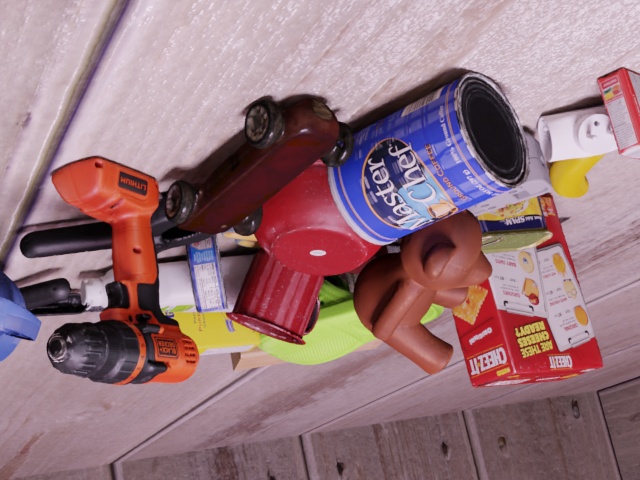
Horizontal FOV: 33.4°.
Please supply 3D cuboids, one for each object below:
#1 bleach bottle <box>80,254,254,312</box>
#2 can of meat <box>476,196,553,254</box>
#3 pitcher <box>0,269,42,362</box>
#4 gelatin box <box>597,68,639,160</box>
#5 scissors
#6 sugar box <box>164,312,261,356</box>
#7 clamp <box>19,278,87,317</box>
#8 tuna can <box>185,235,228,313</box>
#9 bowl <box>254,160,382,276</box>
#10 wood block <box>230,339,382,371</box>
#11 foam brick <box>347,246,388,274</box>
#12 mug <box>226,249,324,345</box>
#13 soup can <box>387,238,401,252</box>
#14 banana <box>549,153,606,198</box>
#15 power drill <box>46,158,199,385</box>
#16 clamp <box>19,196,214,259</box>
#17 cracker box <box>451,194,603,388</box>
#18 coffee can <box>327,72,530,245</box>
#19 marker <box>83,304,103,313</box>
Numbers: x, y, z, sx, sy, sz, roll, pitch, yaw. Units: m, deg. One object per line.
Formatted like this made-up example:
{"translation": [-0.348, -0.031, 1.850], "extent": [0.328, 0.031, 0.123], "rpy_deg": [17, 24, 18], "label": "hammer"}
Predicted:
{"translation": [-0.144, 0.053, 1.218], "extent": [0.250, 0.068, 0.103], "rpy_deg": [-2, 165, -25], "label": "bleach bottle"}
{"translation": [0.182, -0.034, 1.113], "extent": [0.101, 0.084, 0.058], "rpy_deg": [-4, 163, -25], "label": "can of meat"}
{"translation": [-0.340, 0.058, 0.972], "extent": [0.145, 0.149, 0.243], "rpy_deg": [-29, 169, -6], "label": "pitcher"}
{"translation": [0.288, -0.108, 0.956], "extent": [0.030, 0.073, 0.089], "rpy_deg": [-24, 161, 37], "label": "gelatin box"}
{"translation": [-0.007, 0.001, 1.140], "extent": [0.201, 0.016, 0.096], "rpy_deg": [7, 169, -10], "label": "scissors"}
{"translation": [-0.164, 0.093, 1.283], "extent": [0.175, 0.093, 0.048], "rpy_deg": [-2, 161, -31], "label": "sugar box"}
{"translation": [-0.344, 0.070, 1.175], "extent": [0.171, 0.039, 0.120], "rpy_deg": [-8, 162, -13], "label": "clamp"}
{"translation": [-0.120, 0.034, 1.128], "extent": [0.033, 0.086, 0.086], "rpy_deg": [-9, 164, -5], "label": "tuna can"}
{"translation": [0.000, -0.011, 1.027], "extent": [0.162, 0.055, 0.162], "rpy_deg": [2, 149, 1], "label": "bowl"}
{"translation": [-0.019, 0.111, 1.450], "extent": [0.206, 0.091, 0.090], "rpy_deg": [-7, 163, -14], "label": "wood block"}
{"translation": [0.032, 0.003, 1.191], "extent": [0.053, 0.051, 0.078], "rpy_deg": [-24, 160, 32], "label": "foam brick"}
{"translation": [-0.038, 0.065, 1.171], "extent": [0.093, 0.081, 0.117], "rpy_deg": [9, 163, 44], "label": "mug"}
{"translation": [0.111, 0.012, 1.249], "extent": [0.068, 0.068, 0.102], "rpy_deg": [3, 159, -42], "label": "soup can"}
{"translation": [0.273, -0.078, 1.112], "extent": [0.069, 0.037, 0.198], "rpy_deg": [-7, 164, -5], "label": "banana"}
{"translation": [-0.175, 0.030, 0.895], "extent": [0.057, 0.187, 0.184], "rpy_deg": [-16, 165, 19], "label": "power drill"}
{"translation": [-0.172, -0.009, 1.033], "extent": [0.210, 0.036, 0.164], "rpy_deg": [-22, 161, 27], "label": "clamp"}
{"translation": [0.215, 0.052, 1.193], "extent": [0.163, 0.214, 0.072], "rpy_deg": [3, 157, -41], "label": "cracker box"}
{"translation": [0.091, -0.066, 0.906], "extent": [0.141, 0.103, 0.102], "rpy_deg": [-24, 160, 36], "label": "coffee can"}
{"translation": [-0.293, 0.079, 1.277], "extent": [0.120, 0.020, 0.020], "rpy_deg": [-2, 161, -28], "label": "marker"}
